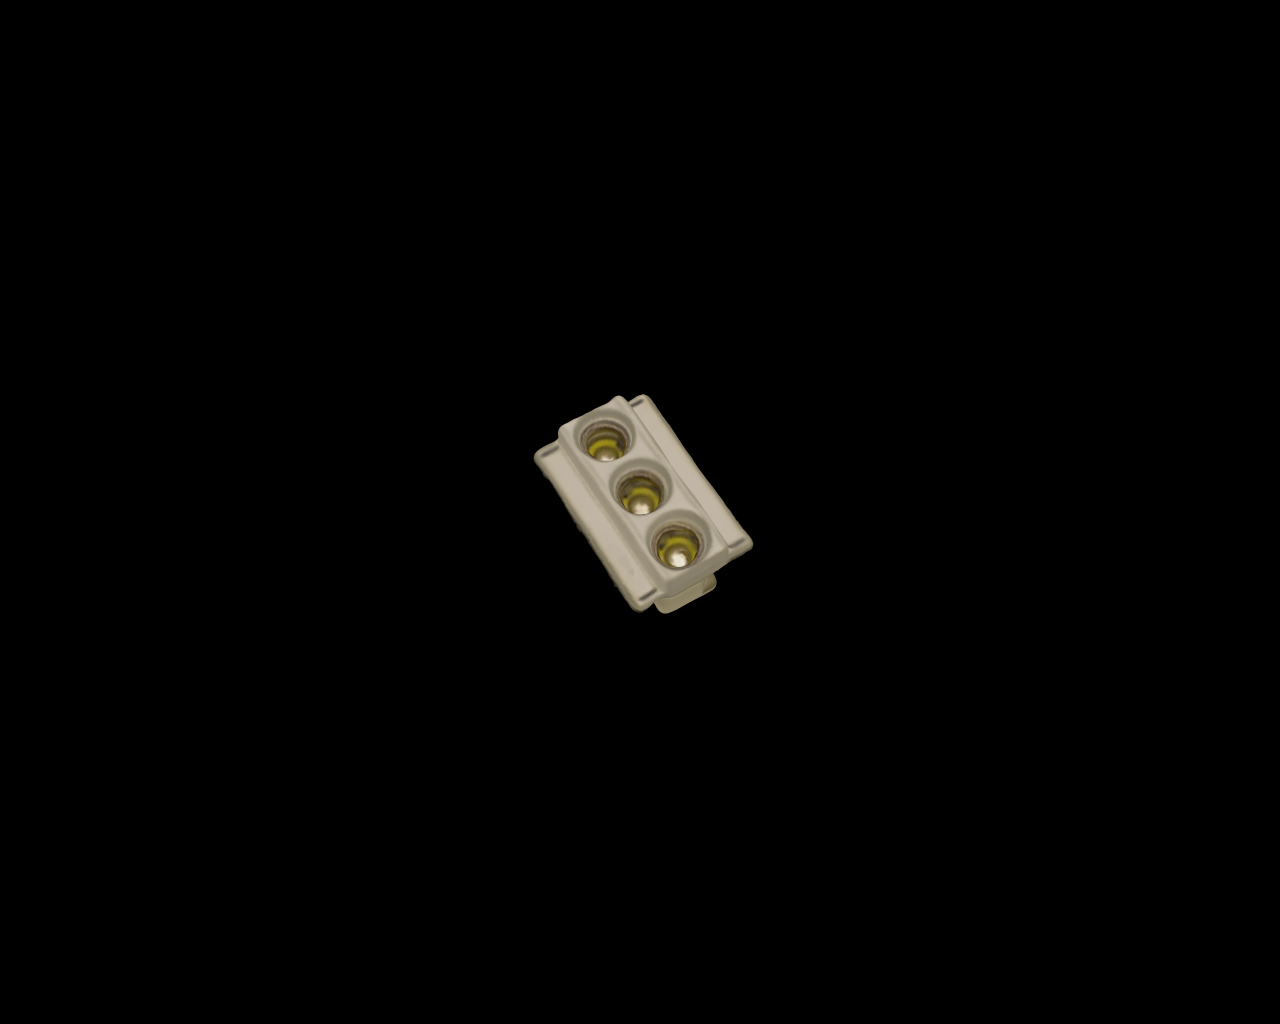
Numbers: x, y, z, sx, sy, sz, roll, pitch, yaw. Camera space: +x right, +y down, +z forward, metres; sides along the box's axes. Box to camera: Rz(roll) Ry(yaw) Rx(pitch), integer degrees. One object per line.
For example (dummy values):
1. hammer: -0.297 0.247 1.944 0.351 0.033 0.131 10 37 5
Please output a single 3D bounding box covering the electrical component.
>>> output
1. electrical component: 0.001 -0.003 0.650 0.079 0.121 0.063 -29 -24 -14
